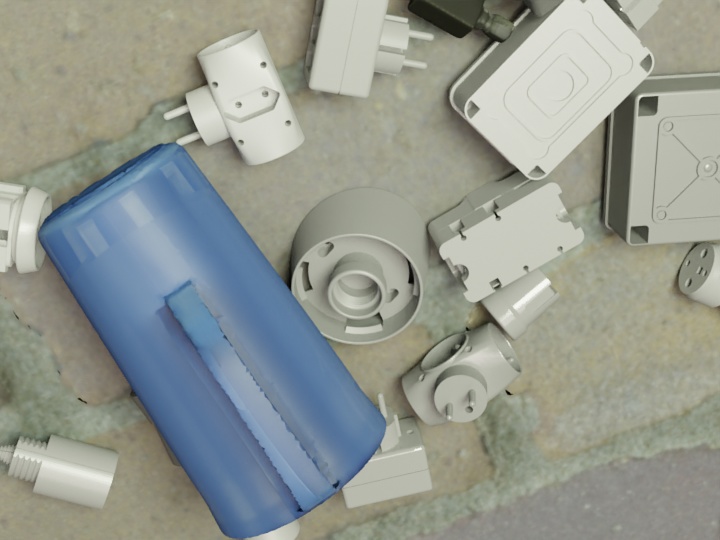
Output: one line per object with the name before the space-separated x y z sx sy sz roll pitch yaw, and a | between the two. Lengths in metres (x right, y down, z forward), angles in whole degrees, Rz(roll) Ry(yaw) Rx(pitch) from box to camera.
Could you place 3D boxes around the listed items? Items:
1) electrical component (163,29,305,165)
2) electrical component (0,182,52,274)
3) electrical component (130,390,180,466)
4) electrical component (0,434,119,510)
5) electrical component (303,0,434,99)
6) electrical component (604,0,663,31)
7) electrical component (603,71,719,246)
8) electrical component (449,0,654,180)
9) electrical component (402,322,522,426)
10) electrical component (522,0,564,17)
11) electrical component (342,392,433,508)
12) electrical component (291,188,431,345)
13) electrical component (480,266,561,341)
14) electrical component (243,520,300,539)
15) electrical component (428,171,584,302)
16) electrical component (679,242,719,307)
electrical component | -0.087 -0.105 0.696 0.079 0.043 0.077 -22 112 3
electrical component | -0.235 -0.029 0.702 0.057 0.058 0.078 9 109 -7
electrical component | -0.134 0.102 0.774 0.044 0.044 0.065 -31 106 6
electrical component | -0.220 0.142 0.777 0.081 0.043 0.043 18 108 -13
electrical component | 0.008 -0.146 0.689 0.077 0.047 0.065 8 112 -11
electrical component | 0.178 -0.193 0.688 0.055 0.048 0.066 -47 137 7
electrical component | 0.228 -0.077 0.736 0.109 0.056 0.108 -4 112 -5
electrical component | 0.123 -0.126 0.705 0.078 0.057 0.113 41 101 -19
electrical component | 0.071 0.082 0.762 0.077 0.079 0.044 -34 104 17
electrical component | 0.115 -0.229 0.640 0.109 0.056 0.108 -37 76 8
electrical component | 0.012 0.126 0.795 0.066 0.047 0.076 -13 112 -1
electrical component | 0.000 0.000 0.749 0.099 0.064 0.099 1 122 2
electrical component | 0.115 0.021 0.772 0.046 0.040 0.040 -40 110 3
electrical component | -0.074 0.177 0.807 0.045 0.045 0.055 -16 112 0
electrical component | 0.098 -0.028 0.741 0.089 0.055 0.050 -30 111 6
electrical component | 0.267 0.009 0.780 0.055 0.045 0.045 22 107 -14
